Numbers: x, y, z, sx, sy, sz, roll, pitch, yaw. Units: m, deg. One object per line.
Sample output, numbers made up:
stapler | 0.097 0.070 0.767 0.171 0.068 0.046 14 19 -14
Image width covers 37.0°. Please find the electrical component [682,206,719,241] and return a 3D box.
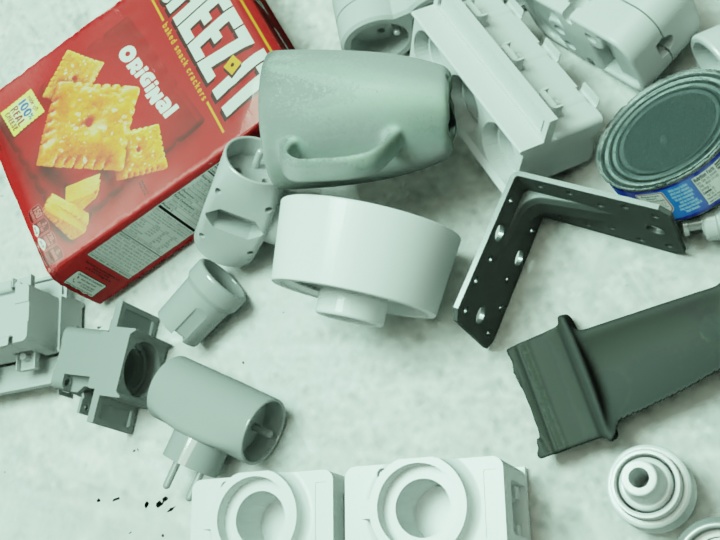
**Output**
electrical component | 0.214 -0.031 0.579 0.078 0.040 0.040 -11 68 20

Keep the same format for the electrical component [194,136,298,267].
electrical component | -0.059 -0.037 0.689 0.079 0.077 0.043 20 43 -9

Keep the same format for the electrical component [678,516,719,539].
electrical component | 0.178 0.146 0.523 0.048 0.055 0.066 38 90 29

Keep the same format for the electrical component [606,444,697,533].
electrical component | 0.147 0.110 0.546 0.043 0.062 0.043 -8 69 21

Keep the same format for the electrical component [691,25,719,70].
electrical component | 0.228 -0.132 0.609 0.065 0.044 0.044 -33 62 5

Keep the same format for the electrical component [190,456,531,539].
electrical component | -0.003 0.165 0.594 0.186 0.060 0.105 -9 69 21

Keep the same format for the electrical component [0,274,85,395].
electrical component | -0.262 0.046 0.748 0.121 0.063 0.078 -12 68 20

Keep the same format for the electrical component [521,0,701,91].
electrical component | 0.150 -0.158 0.638 0.059 0.054 0.095 -48 52 2

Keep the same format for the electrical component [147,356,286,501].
electrical component | -0.097 0.103 0.667 0.077 0.043 0.079 20 81 28

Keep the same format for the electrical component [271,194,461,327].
electrical component | 0.000 0.000 0.627 0.108 0.108 0.060 9 82 26

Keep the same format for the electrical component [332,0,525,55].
electrical component | 0.046 -0.194 0.703 0.138 0.052 0.073 -18 66 17

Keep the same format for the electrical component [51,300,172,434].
electrical component | -0.166 0.064 0.713 0.064 0.042 0.081 4 73 26

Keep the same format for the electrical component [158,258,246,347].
electrical component | -0.104 0.022 0.702 0.046 0.040 0.040 -46 61 9

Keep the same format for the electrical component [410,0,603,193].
electrical component | 0.086 -0.109 0.646 0.063 0.078 0.121 -23 60 -17
